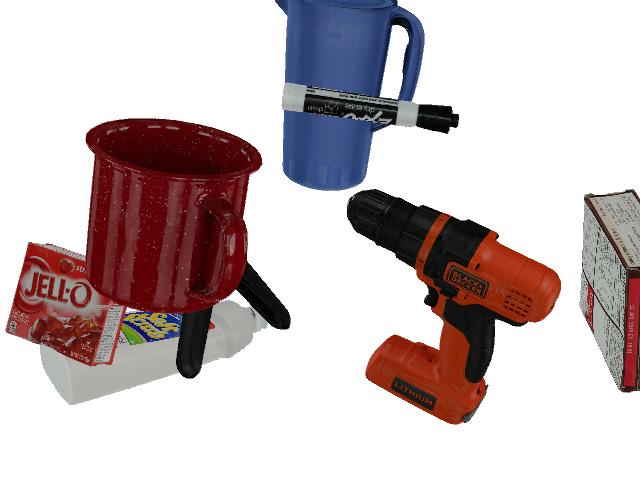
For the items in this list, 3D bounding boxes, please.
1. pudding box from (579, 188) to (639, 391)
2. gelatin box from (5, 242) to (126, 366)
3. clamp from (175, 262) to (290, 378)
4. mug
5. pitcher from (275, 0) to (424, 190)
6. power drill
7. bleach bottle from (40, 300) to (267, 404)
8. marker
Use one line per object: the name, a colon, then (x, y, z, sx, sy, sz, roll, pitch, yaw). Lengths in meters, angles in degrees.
pudding box: (0.198, 0.030, 0.688, 0.039, 0.090, 0.113, -4, 27, 0)
gelatin box: (-0.191, 0.047, 0.809, 0.089, 0.073, 0.030, 17, 4, 25)
clamp: (-0.097, 0.016, 1.042, 0.036, 0.210, 0.164, -10, 1, 35)
mug: (-0.075, -0.008, 0.568, 0.093, 0.081, 0.117, -9, 29, -40)
pitcher: (0.026, -0.187, 1.315, 0.144, 0.243, 0.149, -8, 29, -27)
power drill: (0.092, 0.058, 0.899, 0.184, 0.188, 0.057, 28, 46, 16)
bleach bottle: (-0.180, 0.111, 1.205, 0.250, 0.068, 0.103, -13, 32, -29)
marker: (0.034, -0.090, 0.730, 0.121, 0.020, 0.020, 8, 0, 3)
